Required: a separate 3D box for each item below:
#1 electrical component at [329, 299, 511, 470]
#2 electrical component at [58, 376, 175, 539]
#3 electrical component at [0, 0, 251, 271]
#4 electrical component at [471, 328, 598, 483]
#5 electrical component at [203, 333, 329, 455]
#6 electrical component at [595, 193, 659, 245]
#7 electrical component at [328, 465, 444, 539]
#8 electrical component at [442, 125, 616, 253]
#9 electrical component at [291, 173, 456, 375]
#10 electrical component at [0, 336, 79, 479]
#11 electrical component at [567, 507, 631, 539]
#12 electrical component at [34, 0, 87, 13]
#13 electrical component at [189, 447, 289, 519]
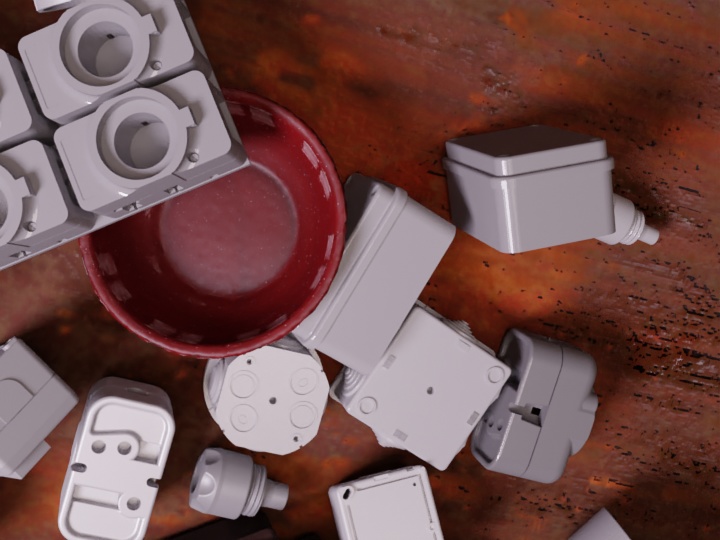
[{"bbox_3d":[0.041,0.075,0.724,0.100,0.048,0.099,34,91,-17],"label":"electrical component"},{"bbox_3d":[-0.154,0.119,0.680,0.054,0.059,0.095,15,96,-15],"label":"electrical component"},{"bbox_3d":[-0.171,-0.076,0.607,0.186,0.060,0.105,-23,86,3],"label":"electrical component"},{"bbox_3d":[0.123,0.095,0.743,0.059,0.054,0.095,16,96,-15],"label":"electrical component"},{"bbox_3d":[-0.060,0.078,0.699,0.080,0.051,0.080,-2,100,-13],"label":"electrical component"},{"bbox_3d":[0.179,-0.033,0.745,0.061,0.035,0.035,21,94,-18],"label":"electrical component"},{"bbox_3d":[0.020,0.184,0.720,0.062,0.061,0.096,-12,81,-11],"label":"electrical component"},{"bbox_3d":[0.105,-0.055,0.683,0.078,0.113,0.057,-11,105,-11],"label":"electrical component"},{"bbox_3d":[0.000,0.000,0.686,0.057,0.078,0.113,31,92,-19],"label":"electrical component"},{"bbox_3d":[-0.219,0.087,0.645,0.061,0.096,0.061,49,58,-16],"label":"electrical component"},{"bbox_3d":[0.181,0.229,0.756,0.060,0.108,0.108,-36,106,2],"label":"electrical component"},{"bbox_3d":[-0.119,-0.196,0.617,0.150,0.089,0.061,-16,103,-10],"label":"electrical component"},{"bbox_3d":[-0.079,0.143,0.710,0.062,0.043,0.043,17,95,-16],"label":"electrical component"}]
